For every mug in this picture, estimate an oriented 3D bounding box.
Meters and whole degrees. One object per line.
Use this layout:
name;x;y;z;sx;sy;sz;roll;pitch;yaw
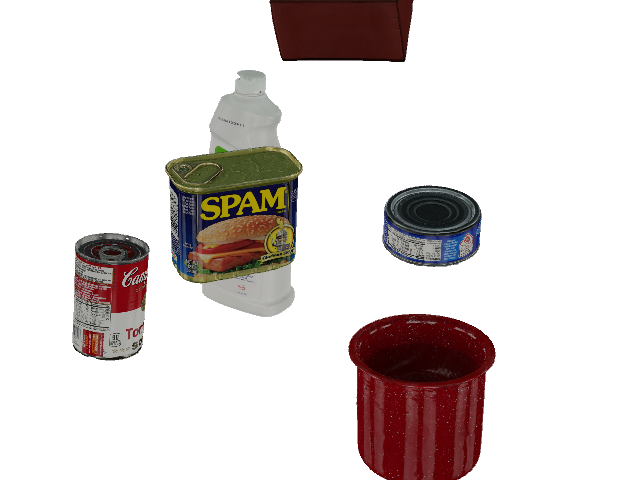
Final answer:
mug;0.070;0.100;0.702;0.093;0.081;0.117;12;27;26

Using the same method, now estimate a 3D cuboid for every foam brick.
foam brick;0.014;-0.143;0.638;0.078;0.053;0.051;2;-32;13

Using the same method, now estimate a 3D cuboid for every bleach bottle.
bleach bottle;-0.072;-0.051;1.120;0.103;0.251;0.068;16;26;25

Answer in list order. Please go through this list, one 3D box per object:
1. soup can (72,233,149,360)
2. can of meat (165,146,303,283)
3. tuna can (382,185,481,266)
soup can;-0.198;0.053;0.999;0.068;0.102;0.068;6;21;-3
can of meat;-0.067;-0.020;0.829;0.102;0.084;0.057;-10;31;-21
tuna can;0.097;-0.014;0.932;0.086;0.034;0.086;0;32;0
